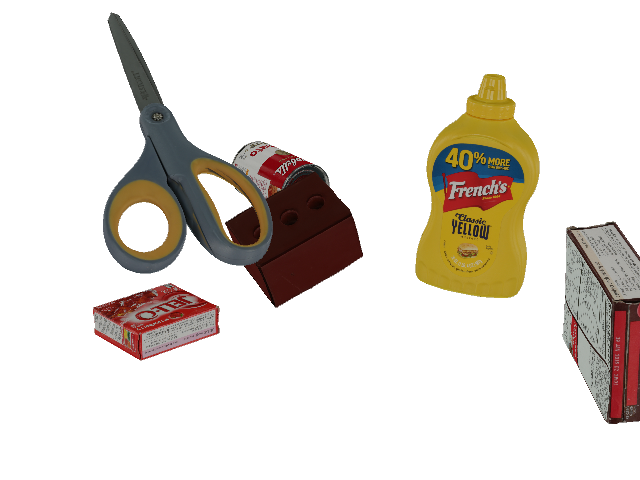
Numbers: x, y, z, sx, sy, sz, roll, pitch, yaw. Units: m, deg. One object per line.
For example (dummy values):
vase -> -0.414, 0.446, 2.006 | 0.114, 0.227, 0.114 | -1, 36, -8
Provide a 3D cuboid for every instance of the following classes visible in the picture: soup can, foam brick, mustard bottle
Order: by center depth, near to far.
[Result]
foam brick -> -0.017, -0.001, 0.760 | 0.078, 0.051, 0.053 | -31, 50, -12
mustard bottle -> 0.140, -0.049, 0.929 | 0.096, 0.192, 0.058 | 11, 21, 18
soup can -> -0.047, -0.068, 1.210 | 0.068, 0.068, 0.102 | 0, 19, -41

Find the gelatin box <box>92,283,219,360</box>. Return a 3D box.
gelatin box -> -0.146, 0.071, 0.955 | 0.089, 0.030, 0.073 | -18, 27, -40

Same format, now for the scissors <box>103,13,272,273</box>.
scissors -> -0.103, -0.053, 0.591 | 0.096, 0.202, 0.016 | -27, -30, -27

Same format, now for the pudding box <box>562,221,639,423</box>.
pudding box -> 0.189, 0.051, 0.694 | 0.039, 0.090, 0.113 | -5, 25, -2
